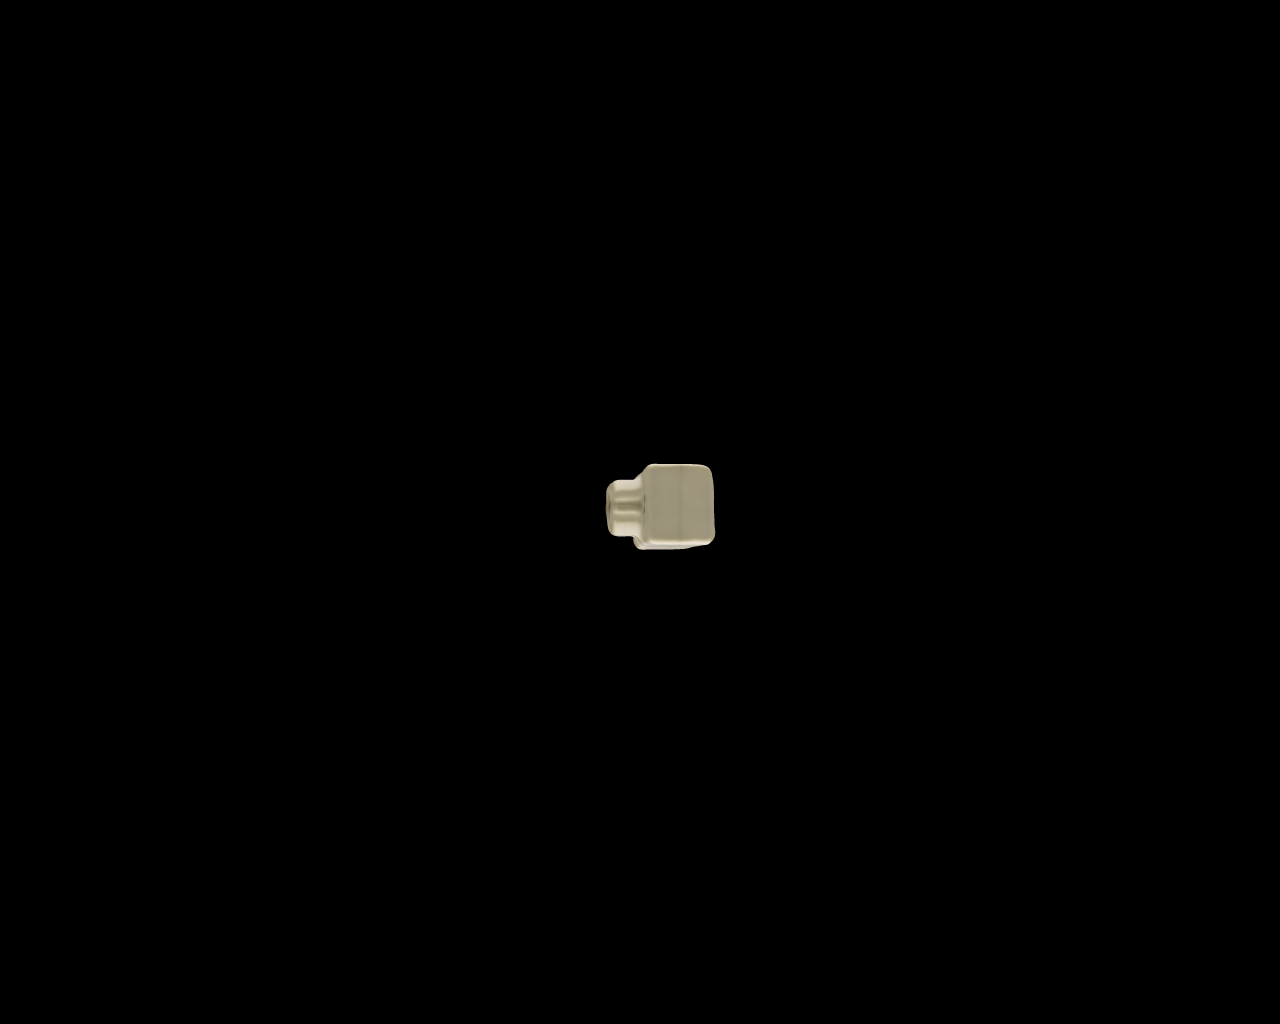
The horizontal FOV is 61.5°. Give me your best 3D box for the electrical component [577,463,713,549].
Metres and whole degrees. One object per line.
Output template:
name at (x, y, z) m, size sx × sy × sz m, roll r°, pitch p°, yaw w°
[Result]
electrical component at (0.001, -0.003, 0.650) m, size 0.077 × 0.047 × 0.065 m, roll 1°, pitch -4°, yaw -7°
